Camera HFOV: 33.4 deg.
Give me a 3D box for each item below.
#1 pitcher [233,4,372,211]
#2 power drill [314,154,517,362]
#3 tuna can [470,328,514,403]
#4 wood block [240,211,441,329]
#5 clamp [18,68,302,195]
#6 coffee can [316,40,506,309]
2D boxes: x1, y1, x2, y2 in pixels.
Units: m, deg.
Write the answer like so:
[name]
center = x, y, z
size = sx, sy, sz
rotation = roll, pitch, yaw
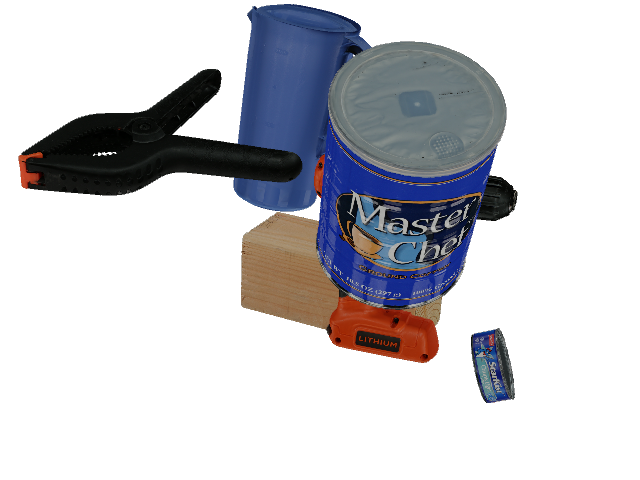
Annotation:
[pitcher]
center = -0.028, -0.160, 1.311
size = 0.144, 0.243, 0.149
rotation = 5, 23, -15
[power drill]
center = 0.081, 0.015, 0.986
size = 0.185, 0.188, 0.057
rotation = 10, 19, 17
[tuna can]
center = 0.205, 0.149, 1.269
size = 0.034, 0.086, 0.086
rotation = -13, -3, 15
[wood block]
center = 0.023, 0.043, 1.174
size = 0.206, 0.091, 0.090
rotation = 14, 26, 22
[clamp]
center = -0.129, -0.072, 0.843
size = 0.209, 0.036, 0.165
rotation = -21, 43, -30
[coffee can]
center = 0.052, -0.037, 0.664
size = 0.102, 0.103, 0.140
rotation = 0, -37, -4
